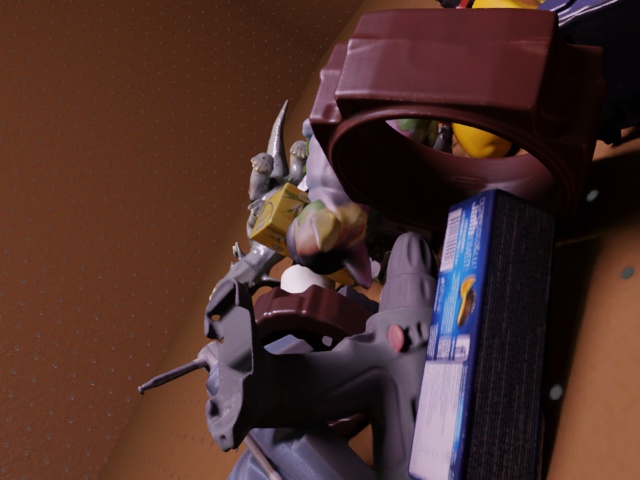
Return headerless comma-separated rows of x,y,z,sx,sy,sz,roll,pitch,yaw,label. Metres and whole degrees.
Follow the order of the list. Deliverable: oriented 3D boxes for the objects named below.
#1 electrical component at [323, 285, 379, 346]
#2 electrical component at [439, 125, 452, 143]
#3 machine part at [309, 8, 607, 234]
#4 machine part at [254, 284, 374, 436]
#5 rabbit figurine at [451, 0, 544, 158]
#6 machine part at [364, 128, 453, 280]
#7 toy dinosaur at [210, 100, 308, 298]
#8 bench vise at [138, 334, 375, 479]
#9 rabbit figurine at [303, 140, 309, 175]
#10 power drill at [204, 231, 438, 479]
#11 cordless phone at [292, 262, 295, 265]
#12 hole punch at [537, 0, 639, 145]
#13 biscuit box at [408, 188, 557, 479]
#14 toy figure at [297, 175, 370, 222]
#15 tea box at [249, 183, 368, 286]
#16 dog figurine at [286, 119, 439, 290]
0.021,0.125,0.661,0.115,0.058,0.134,-48,18,30,electrical component
0.160,-0.131,0.767,0.094,0.021,0.063,-59,13,-30,electrical component
0.106,-0.077,0.426,0.087,0.202,0.200,-70,-25,-18,machine part
-0.011,0.125,0.549,0.179,0.179,0.056,-50,14,32,machine part
0.177,-0.168,0.562,0.163,0.122,0.173,43,140,38,rabbit figurine
0.112,-0.052,0.667,0.079,0.079,0.243,-39,26,54,machine part
-0.088,-0.052,0.989,0.192,0.131,0.405,122,162,-54,toy dinosaur
-0.054,0.211,0.488,0.129,0.224,0.240,-38,-22,-56,bench vise
0.050,-0.121,0.921,0.170,0.159,0.121,114,165,-49,rabbit figurine
0.017,0.082,0.419,0.086,0.207,0.232,-37,49,47,power drill
-0.021,0.009,1.032,0.146,0.088,0.184,-42,33,47,cordless phone
0.226,-0.150,0.389,0.116,0.142,0.092,-13,48,52,hole punch
0.115,0.068,0.371,0.059,0.063,0.202,151,135,-65,biscuit box
0.032,-0.060,0.822,0.089,0.082,0.180,-36,-26,7,toy figure
-0.002,-0.002,0.755,0.098,0.169,0.068,-31,36,64,tea box
0.047,-0.058,0.581,0.192,0.108,0.219,-26,40,28,dog figurine
